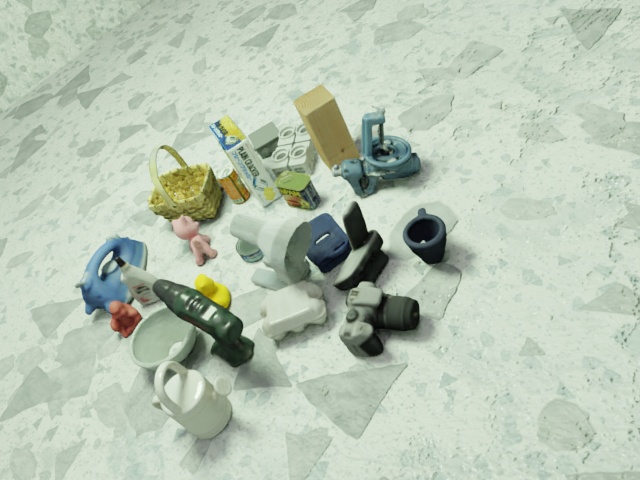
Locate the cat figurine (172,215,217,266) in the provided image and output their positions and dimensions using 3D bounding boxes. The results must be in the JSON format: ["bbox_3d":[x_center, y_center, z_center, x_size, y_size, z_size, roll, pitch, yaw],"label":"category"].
[{"bbox_3d":[-0.339,-0.012,1.508,0.067,0.118,0.127,-36,45,-6],"label":"cat figurine"}]

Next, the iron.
[{"bbox_3d":[-0.557,0.069,1.528,0.118,0.142,0.258,-5,49,23],"label":"iron"}]

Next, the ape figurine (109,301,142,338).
[{"bbox_3d":[-0.492,0.186,1.426,0.077,0.092,0.076,-18,45,12],"label":"ape figurine"}]

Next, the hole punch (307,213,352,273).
[{"bbox_3d":[0.012,0.005,1.334,0.109,0.091,0.100,-38,45,-8],"label":"hole punch"}]

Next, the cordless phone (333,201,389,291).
[{"bbox_3d":[0.066,0.015,1.231,0.093,0.186,0.148,11,57,34],"label":"cordless phone"}]

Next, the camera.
[{"bbox_3d":[0.120,0.152,1.141,0.136,0.101,0.143,2,52,28],"label":"camera"}]

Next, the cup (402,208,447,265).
[{"bbox_3d":[0.230,-0.003,1.228,0.091,0.095,0.117,-14,46,16],"label":"cup"}]

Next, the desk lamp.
[{"bbox_3d":[-0.101,0.026,1.285,0.202,0.214,0.118,10,57,33],"label":"desk lamp"}]

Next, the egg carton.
[{"bbox_3d":[-0.059,0.154,1.252,0.150,0.070,0.107,-23,45,6],"label":"egg carton"}]

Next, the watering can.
[{"bbox_3d":[-0.255,0.304,1.127,0.173,0.195,0.100,-29,44,1],"label":"watering can"}]

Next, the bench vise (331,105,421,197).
[{"bbox_3d":[0.124,-0.208,1.375,0.207,0.220,0.121,-31,44,-2],"label":"bench vise"}]

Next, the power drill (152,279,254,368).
[{"bbox_3d":[-0.236,0.179,1.219,0.228,0.209,0.076,17,61,37],"label":"power drill"}]

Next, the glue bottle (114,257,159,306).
[{"bbox_3d":[-0.459,0.097,1.431,0.078,0.174,0.037,-25,44,5],"label":"glue bottle"}]

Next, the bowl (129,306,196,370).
[{"bbox_3d":[-0.349,0.236,1.322,0.167,0.075,0.167,-14,46,15],"label":"bowl"}]

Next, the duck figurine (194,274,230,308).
[{"bbox_3d":[-0.267,0.123,1.373,0.077,0.086,0.104,-34,44,-4],"label":"duck figurine"}]
